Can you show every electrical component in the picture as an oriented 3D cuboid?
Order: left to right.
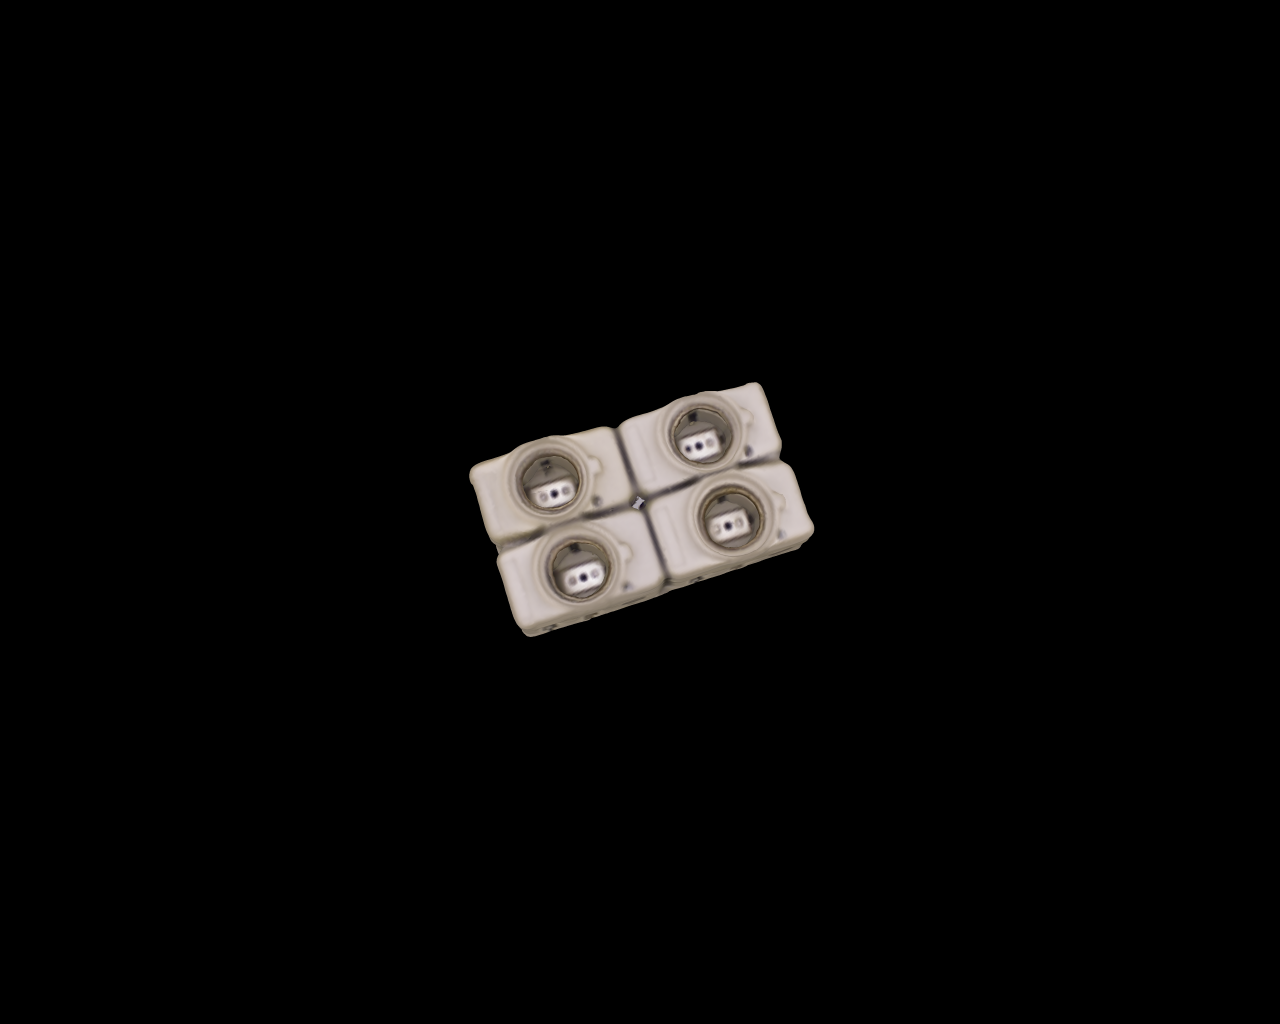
[{"bbox_3d":[0.001,-0.003,0.650,0.186,0.105,0.060,-18,-11,-4],"label":"electrical component"}]
